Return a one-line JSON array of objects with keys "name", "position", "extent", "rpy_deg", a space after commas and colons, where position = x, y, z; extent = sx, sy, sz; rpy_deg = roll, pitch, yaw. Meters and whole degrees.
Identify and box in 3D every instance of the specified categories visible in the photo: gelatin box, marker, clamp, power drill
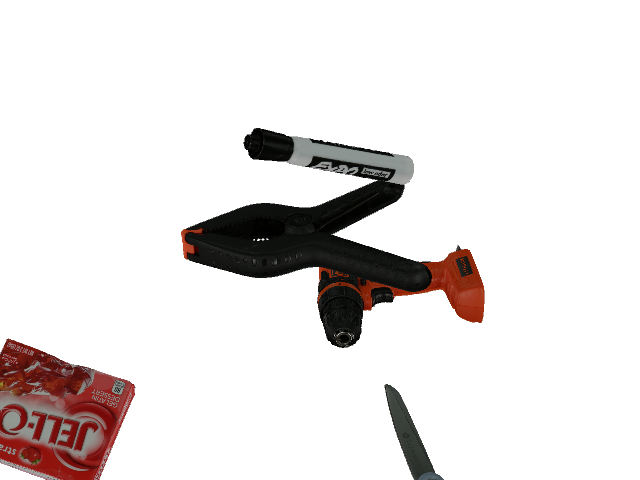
[{"name": "gelatin box", "position": [-0.173, 0.113, 0.683], "extent": [0.089, 0.073, 0.030], "rpy_deg": [20, -22, 0]}, {"name": "marker", "position": [0.006, -0.052, 0.658], "extent": [0.120, 0.020, 0.020], "rpy_deg": [7, -4, -35]}, {"name": "clamp", "position": [-0.012, -0.008, 0.923], "extent": [0.210, 0.036, 0.164], "rpy_deg": [0, 31, 3]}, {"name": "power drill", "position": [0.089, 0.062, 1.224], "extent": [0.187, 0.057, 0.184], "rpy_deg": [-1, 28, -1]}]

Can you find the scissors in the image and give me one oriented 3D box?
[{"name": "scissors", "position": [0.083, 0.151, 0.608], "extent": [0.096, 0.016, 0.201], "rpy_deg": [6, 32, 1]}]
